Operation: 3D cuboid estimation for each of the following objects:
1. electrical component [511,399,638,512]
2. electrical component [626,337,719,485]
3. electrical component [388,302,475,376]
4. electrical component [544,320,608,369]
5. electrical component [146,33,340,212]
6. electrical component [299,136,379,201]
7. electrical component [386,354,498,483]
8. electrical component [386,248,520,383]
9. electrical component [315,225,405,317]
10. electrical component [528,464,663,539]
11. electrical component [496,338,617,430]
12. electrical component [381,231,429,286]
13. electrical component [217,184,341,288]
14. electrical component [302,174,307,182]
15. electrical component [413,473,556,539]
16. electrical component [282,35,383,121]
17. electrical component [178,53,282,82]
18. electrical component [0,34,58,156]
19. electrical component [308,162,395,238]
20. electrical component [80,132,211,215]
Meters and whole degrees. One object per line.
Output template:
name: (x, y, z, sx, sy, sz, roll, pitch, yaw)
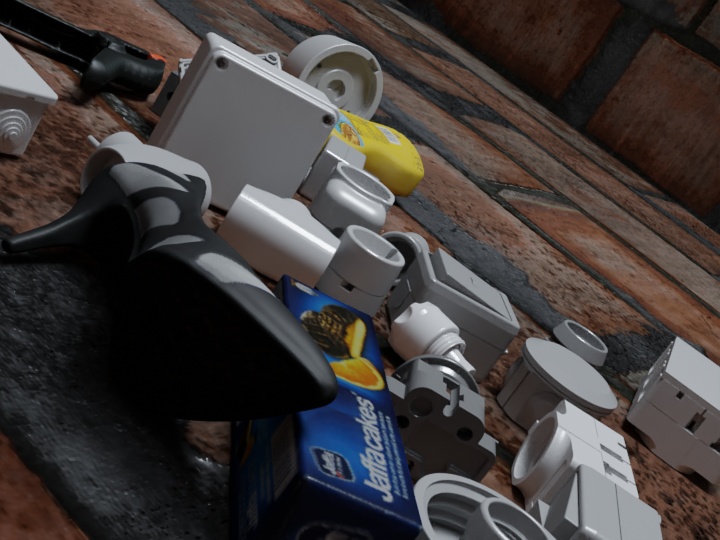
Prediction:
electrical component: (0.133, 0.127, 0.681, 0.056, 0.050, 0.089, 33, 18, -4)
electrical component: (0.292, 0.123, 0.946, 0.089, 0.061, 0.150, 37, 18, 11)
electrical component: (0.053, 0.055, 0.743, 0.062, 0.043, 0.043, 44, 21, 27)
electrical component: (0.166, 0.074, 0.866, 0.066, 0.055, 0.048, 42, 19, 24)
electrical component: (-0.089, -0.102, 0.802, 0.109, 0.108, 0.056, 25, 17, -24)
electrical component: (-0.008, -0.077, 0.976, 0.077, 0.047, 0.065, 32, 18, -7)
electrical component: (0.041, 0.084, 0.624, 0.078, 0.058, 0.057, 31, 20, -6)
electrical component: (0.076, 0.034, 0.808, 0.096, 0.061, 0.061, 29, 19, -15)
electrical component: (0.000, 0.000, 0.788, 0.055, 0.047, 0.055, 30, 18, -11)
electrical component: (0.119, 0.154, 0.566, 0.061, 0.061, 0.096, 34, 18, 1)
electrical component: (0.144, 0.091, 0.792, 0.080, 0.051, 0.080, 30, 18, -11)
electrical component: (0.036, -0.012, 0.894, 0.044, 0.044, 0.065, 36, 13, 8)
electrical component: (-0.055, -0.028, 0.767, 0.077, 0.043, 0.079, 31, 21, -5)
electrical component: (-0.065, -0.090, 0.918, 0.043, 0.043, 0.081, 31, 18, -7)
electrical component: (0.057, 0.140, 0.495, 0.108, 0.060, 0.108, 30, 18, -11)
electrical component: (-0.037, -0.201, 1.161, 0.108, 0.108, 0.060, 18, 17, -40)
electrical component: (-0.096, -0.131, 0.869, 0.096, 0.061, 0.061, -6, 67, -11)
electrical component: (-0.250, -0.116, 0.659, 0.100, 0.048, 0.100, 44, 21, 30)
electrical component: (-0.010, -0.048, 0.875, 0.054, 0.059, 0.095, 31, 18, -7)
electrical component: (-0.149, -0.064, 0.705, 0.079, 0.043, 0.077, 42, 20, 27)
